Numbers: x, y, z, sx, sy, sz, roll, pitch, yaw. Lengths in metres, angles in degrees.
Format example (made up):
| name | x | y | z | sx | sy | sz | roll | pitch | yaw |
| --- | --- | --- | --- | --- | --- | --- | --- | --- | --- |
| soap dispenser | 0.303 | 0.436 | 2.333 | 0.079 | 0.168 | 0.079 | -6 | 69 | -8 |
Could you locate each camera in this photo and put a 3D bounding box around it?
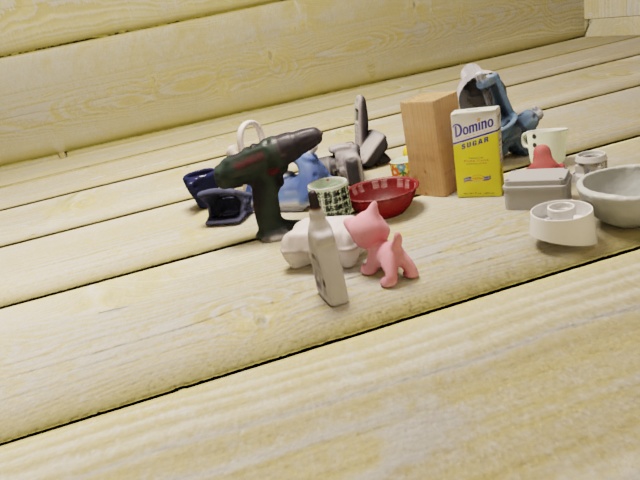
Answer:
| name | x | y | z | sx | sy | sz | roll | pitch | yaw |
| --- | --- | --- | --- | --- | --- | --- | --- | --- | --- |
| camera | 0.040 | -0.198 | 1.472 | 0.136 | 0.101 | 0.143 | -10 | 21 | 5 |

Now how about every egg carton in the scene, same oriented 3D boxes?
| name | x | y | z | sx | sy | sz | roll | pitch | yaw |
| --- | --- | --- | --- | --- | --- | --- | --- | --- | --- |
| egg carton | 0.009 | 0.004 | 1.011 | 0.150 | 0.069 | 0.107 | -3 | 23 | 22 |

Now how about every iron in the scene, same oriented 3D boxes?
| name | x | y | z | sx | sy | sz | roll | pitch | yaw |
| --- | --- | --- | --- | --- | --- | --- | --- | --- | --- |
| iron | -0.092 | -0.151 | 1.365 | 0.257 | 0.142 | 0.119 | 0 | 24 | 29 |

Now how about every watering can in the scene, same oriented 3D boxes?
| name | x | y | z | sx | sy | sz | roll | pitch | yaw |
| --- | --- | --- | --- | --- | --- | --- | --- | --- | --- |
| watering can | -0.178 | -0.218 | 1.508 | 0.172 | 0.194 | 0.101 | -4 | 22 | 20 |

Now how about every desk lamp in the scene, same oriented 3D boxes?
| name | x | y | z | sx | sy | sz | roll | pitch | yaw |
| --- | --- | --- | --- | --- | --- | --- | --- | --- | --- |
| desk lamp | 0.412 | -0.348 | 1.497 | 0.118 | 0.214 | 0.203 | -9 | 21 | 8 |

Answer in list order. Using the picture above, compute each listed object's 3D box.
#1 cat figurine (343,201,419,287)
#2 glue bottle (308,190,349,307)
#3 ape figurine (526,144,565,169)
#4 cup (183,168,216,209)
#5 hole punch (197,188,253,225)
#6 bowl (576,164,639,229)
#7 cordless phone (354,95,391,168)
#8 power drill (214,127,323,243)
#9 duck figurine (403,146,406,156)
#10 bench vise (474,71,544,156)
| name | x | y | z | sx | sy | sz | roll | pitch | yaw |
| --- | --- | --- | --- | --- | --- | --- | --- | --- | --- |
| cat figurine | 0.093 | -0.001 | 0.909 | 0.067 | 0.118 | 0.127 | -21 | 23 | -23 |
| glue bottle | 0.005 | 0.009 | 0.853 | 0.037 | 0.173 | 0.078 | -17 | 21 | -13 |
| ape figurine | 0.441 | -0.144 | 1.127 | 0.077 | 0.092 | 0.076 | 2 | 25 | 32 |
| cup | -0.304 | -0.126 | 1.481 | 0.091 | 0.095 | 0.118 | -6 | 22 | 15 |
| hole punch | -0.222 | -0.091 | 1.350 | 0.108 | 0.091 | 0.101 | -4 | 22 | 21 |
| bowl | 0.498 | -0.063 | 0.911 | 0.167 | 0.075 | 0.167 | -10 | 21 | 4 |
| cordless phone | 0.125 | -0.298 | 1.564 | 0.094 | 0.185 | 0.147 | -17 | 21 | -12 |
| power drill | -0.089 | -0.108 | 1.157 | 0.229 | 0.209 | 0.075 | -10 | 21 | 4 |
| duck figurine | 0.268 | -0.260 | 1.530 | 0.105 | 0.086 | 0.077 | -17 | 21 | -13 |
| bench vise | 0.426 | -0.299 | 1.356 | 0.208 | 0.220 | 0.121 | -26 | 25 | -33 |
